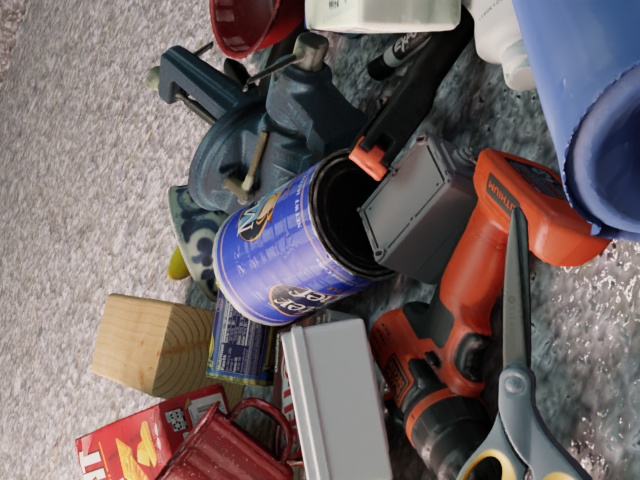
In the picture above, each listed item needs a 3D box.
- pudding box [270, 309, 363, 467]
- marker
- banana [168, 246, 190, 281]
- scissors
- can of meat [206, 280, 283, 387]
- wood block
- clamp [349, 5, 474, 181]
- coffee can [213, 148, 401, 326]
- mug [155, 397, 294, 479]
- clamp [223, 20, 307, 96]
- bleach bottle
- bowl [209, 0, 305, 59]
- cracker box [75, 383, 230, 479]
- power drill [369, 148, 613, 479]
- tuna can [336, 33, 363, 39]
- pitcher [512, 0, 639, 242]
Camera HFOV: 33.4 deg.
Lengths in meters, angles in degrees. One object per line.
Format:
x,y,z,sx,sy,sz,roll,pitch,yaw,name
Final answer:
-0.003,0.119,0.846,0.090,0.039,0.113,-28,53,55,pudding box
0.075,-0.160,0.861,0.121,0.020,0.020,-32,49,53,marker
-0.119,-0.029,1.152,0.069,0.037,0.198,-105,38,-67,banana
0.124,0.091,0.579,0.096,0.016,0.202,17,98,26,scissors
-0.063,0.083,0.928,0.102,0.057,0.084,56,-138,-82,can of meat
-0.154,0.109,1.083,0.206,0.090,0.090,0,76,63,wood block
0.068,-0.108,0.771,0.120,0.039,0.171,-55,7,37,clamp
-0.005,0.001,0.830,0.141,0.102,0.103,-27,53,50,coffee can
-0.067,0.174,0.810,0.117,0.081,0.093,-52,2,2,mug
-0.053,-0.145,1.081,0.165,0.036,0.210,-40,42,46,clamp
0.123,-0.211,0.752,0.103,0.068,0.251,-43,43,51,bleach bottle
-0.049,-0.252,1.029,0.162,0.055,0.162,-11,78,58,bowl
-0.136,0.231,0.948,0.214,0.071,0.164,-30,75,54,cracker box
0.102,0.052,0.658,0.188,0.057,0.184,-63,29,22,power drill
0.029,-0.227,0.968,0.086,0.033,0.086,-38,45,50,tuna can
0.169,-0.132,0.554,0.149,0.145,0.243,-23,45,16,pitcher
